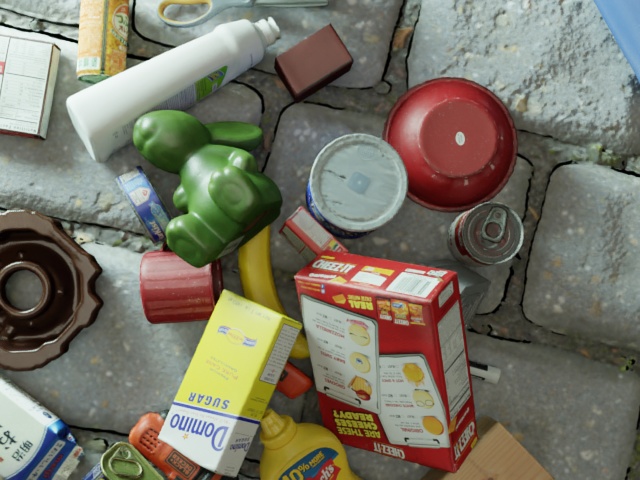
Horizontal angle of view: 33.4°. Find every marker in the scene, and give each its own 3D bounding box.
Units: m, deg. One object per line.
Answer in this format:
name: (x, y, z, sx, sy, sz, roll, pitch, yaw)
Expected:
marker: (0.148, 0.141, 1.230, 0.121, 0.020, 0.020, 16, 86, -2)

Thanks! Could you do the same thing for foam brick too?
foam brick: (-0.008, -0.202, 1.227, 0.078, 0.053, 0.051, -33, 89, -5)

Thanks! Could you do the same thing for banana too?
banana: (-0.054, 0.057, 1.215, 0.069, 0.037, 0.198, -25, 84, 0)

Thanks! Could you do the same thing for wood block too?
wood block: (0.150, 0.303, 1.186, 0.206, 0.090, 0.091, -44, 88, -4)

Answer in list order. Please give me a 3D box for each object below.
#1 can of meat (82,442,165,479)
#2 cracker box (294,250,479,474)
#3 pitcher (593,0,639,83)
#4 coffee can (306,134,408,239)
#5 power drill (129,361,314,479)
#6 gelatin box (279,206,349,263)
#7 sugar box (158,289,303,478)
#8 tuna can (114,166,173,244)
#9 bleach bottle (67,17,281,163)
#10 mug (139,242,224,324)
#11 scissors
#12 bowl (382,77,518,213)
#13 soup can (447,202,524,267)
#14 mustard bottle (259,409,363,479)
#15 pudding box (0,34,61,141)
can of meat: (-0.217, 0.286, 1.170, 0.102, 0.057, 0.084, 46, 121, 1)
cracker box: (0.073, 0.125, 1.122, 0.164, 0.072, 0.214, 8, 123, 34)
pitcher: (0.376, -0.304, 1.223, 0.145, 0.149, 0.243, -31, 85, 11)
coffee can: (0.037, -0.056, 1.176, 0.103, 0.140, 0.103, 0, 87, -3)
power drill: (-0.092, 0.210, 1.196, 0.184, 0.057, 0.187, 38, 85, -2)
gelatin box: (-0.008, 0.001, 1.196, 0.073, 0.089, 0.030, 44, 80, 0)
sugar box: (-0.096, 0.150, 1.128, 0.093, 0.048, 0.176, 21, 84, 37)
tuna can: (-0.193, -0.040, 1.192, 0.033, 0.086, 0.086, -31, 89, -7)
bleach bottle: (-0.158, -0.180, 1.206, 0.250, 0.103, 0.068, -30, 83, -12)
mug: (-0.154, 0.041, 1.194, 0.081, 0.093, 0.117, -5, 56, 2)
scissors: (-0.093, -0.293, 1.224, 0.202, 0.016, 0.096, -9, 78, 11)
bowl: (0.154, -0.114, 1.228, 0.162, 0.055, 0.162, 0, 87, -3)
soup can: (0.184, -0.004, 1.199, 0.068, 0.102, 0.068, 0, 87, -3)
mustard bottle: (-0.010, 0.257, 1.161, 0.096, 0.058, 0.191, -35, 113, -5)
pudding box: (-0.351, -0.175, 1.217, 0.090, 0.039, 0.113, 9, 88, -3)
